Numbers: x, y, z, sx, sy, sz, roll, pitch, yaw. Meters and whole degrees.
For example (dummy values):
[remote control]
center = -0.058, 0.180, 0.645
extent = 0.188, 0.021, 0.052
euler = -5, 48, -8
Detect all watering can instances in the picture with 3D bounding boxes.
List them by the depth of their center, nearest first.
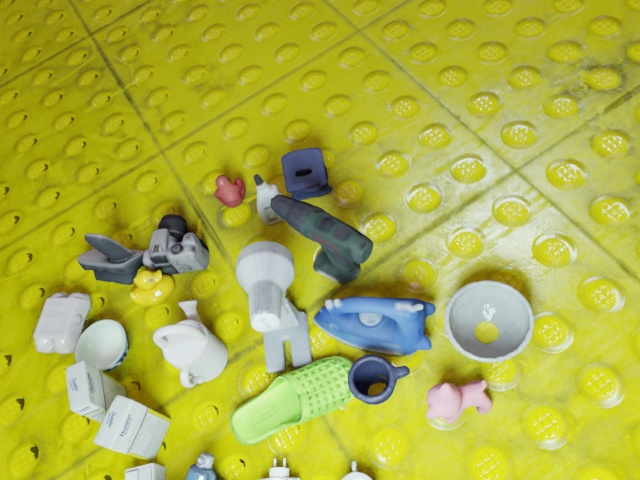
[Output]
[watering can]
center = -0.271, 0.208, 1.170
extent = 0.101, 0.194, 0.172
euler = -28, 57, -2

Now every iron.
[iron]
center = 0.095, 0.149, 1.143
extent = 0.257, 0.142, 0.118
euler = 3, 61, 16

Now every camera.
[camera]
center = -0.345, 0.002, 1.365
extent = 0.143, 0.101, 0.137
euler = -7, 59, 10

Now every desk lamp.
[desk lamp]
center = -0.091, 0.135, 1.156
extent = 0.118, 0.214, 0.203
euler = -14, 58, 6

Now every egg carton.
[egg carton]
center = -0.597, 0.193, 1.336
extent = 0.107, 0.069, 0.150
euler = -2, 60, 13

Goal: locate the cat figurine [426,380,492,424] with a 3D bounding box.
[cat figurine]
center = 0.247, 0.285, 1.038
extent = 0.128, 0.118, 0.067
euler = -21, 57, 2

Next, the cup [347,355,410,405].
[cup]
center = 0.117, 0.272, 1.093
extent = 0.117, 0.095, 0.091
euler = -17, 58, 4

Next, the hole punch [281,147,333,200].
[hole punch]
center = -0.033, -0.160, 1.386
extent = 0.108, 0.091, 0.101
euler = -12, 58, 8

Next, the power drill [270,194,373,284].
[power drill]
center = 0.011, 0.004, 1.209
extent = 0.228, 0.209, 0.076
euler = 24, 69, 25

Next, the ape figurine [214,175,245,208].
[ape figurine]
center = -0.229, -0.128, 1.417
extent = 0.077, 0.092, 0.076
euler = -15, 58, 5

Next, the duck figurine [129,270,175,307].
[duck figurine]
center = -0.400, 0.104, 1.328
extent = 0.104, 0.086, 0.077
euler = -26, 57, -2

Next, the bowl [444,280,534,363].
[bowl]
center = 0.326, 0.167, 1.113
extent = 0.167, 0.075, 0.167
euler = -6, 59, 11

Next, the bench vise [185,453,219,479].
[bench vise]
center = -0.259, 0.473, 0.996
extent = 0.121, 0.220, 0.207
euler = -4, 59, 12

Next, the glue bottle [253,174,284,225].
[glue bottle]
center = -0.119, -0.099, 1.324
extent = 0.078, 0.173, 0.037
euler = -17, 57, 4

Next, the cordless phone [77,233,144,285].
[cordless phone]
center = -0.513, 0.024, 1.345
extent = 0.147, 0.185, 0.094
euler = 2, 61, 15
